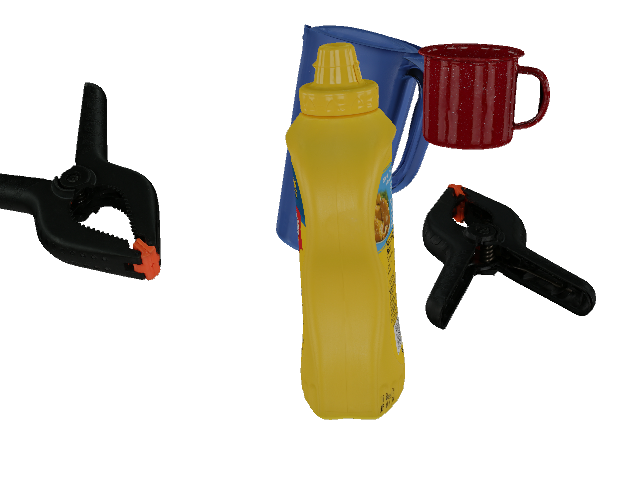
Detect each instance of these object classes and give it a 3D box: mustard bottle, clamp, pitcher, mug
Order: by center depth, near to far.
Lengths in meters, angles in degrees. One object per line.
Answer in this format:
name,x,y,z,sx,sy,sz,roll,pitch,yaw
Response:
mustard bottle,0.014,-0.008,0.569,0.058,0.192,0.096,-1,18,8
clamp,0.133,0.010,0.799,0.120,0.039,0.171,5,34,-4
clamp,-0.184,-0.044,0.830,0.210,0.036,0.164,32,58,28
mug,0.144,-0.128,0.948,0.117,0.081,0.093,4,19,12
pitcher,0.033,-0.104,1.154,0.145,0.243,0.149,10,17,-7
